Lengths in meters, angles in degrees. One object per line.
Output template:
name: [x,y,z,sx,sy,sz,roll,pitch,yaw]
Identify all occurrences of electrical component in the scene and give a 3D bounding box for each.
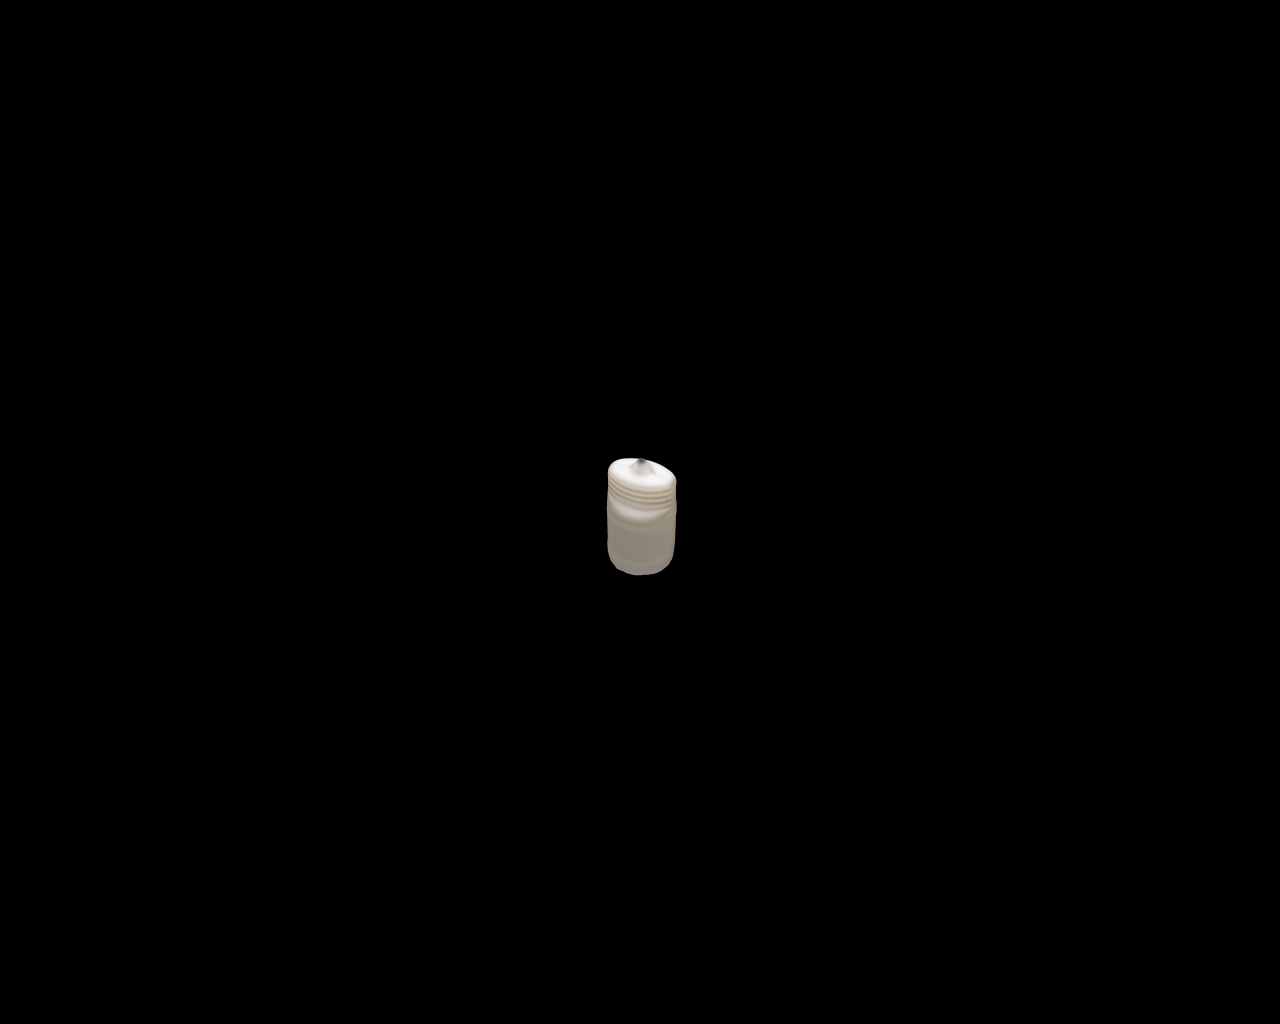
electrical component: [0.001,-0.003,0.650,0.043,0.080,0.043,0,45,0]
